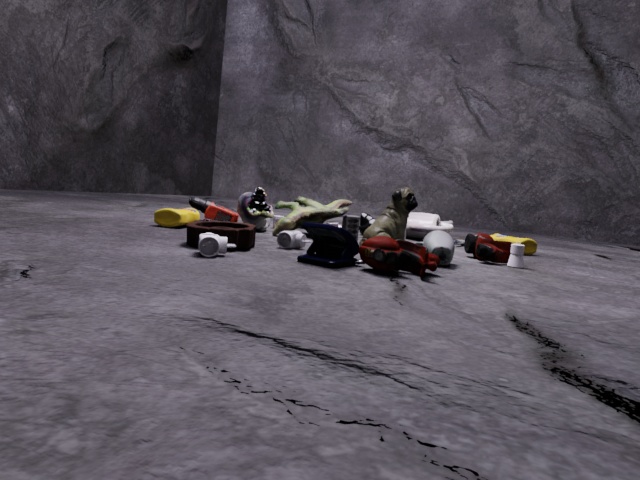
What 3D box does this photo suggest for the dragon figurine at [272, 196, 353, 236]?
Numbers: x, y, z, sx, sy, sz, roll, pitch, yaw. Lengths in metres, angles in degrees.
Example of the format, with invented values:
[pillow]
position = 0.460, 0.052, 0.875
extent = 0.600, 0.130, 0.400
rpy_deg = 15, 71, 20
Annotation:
[dragon figurine]
position = 0.005, -0.088, 1.740
extent = 0.413, 0.121, 0.243
rpy_deg = -17, 16, -30

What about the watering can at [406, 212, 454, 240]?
[watering can]
position = 0.416, -0.057, 2.036
extent = 0.224, 0.103, 0.349
rpy_deg = 7, 7, 19

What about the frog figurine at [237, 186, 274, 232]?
[frog figurine]
position = -0.225, -0.087, 1.744
extent = 0.124, 0.138, 0.156
rpy_deg = -40, -7, -30
